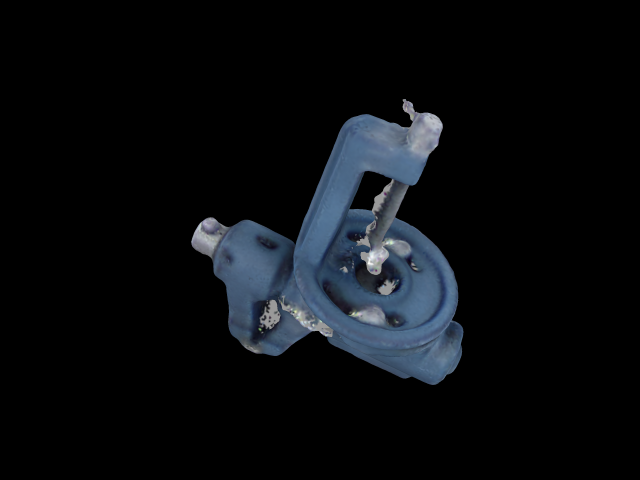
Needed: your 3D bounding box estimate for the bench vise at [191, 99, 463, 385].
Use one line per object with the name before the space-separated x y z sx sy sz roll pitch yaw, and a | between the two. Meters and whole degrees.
bench vise | 0.003 0.009 0.391 0.207 0.220 0.121 1 42 2
